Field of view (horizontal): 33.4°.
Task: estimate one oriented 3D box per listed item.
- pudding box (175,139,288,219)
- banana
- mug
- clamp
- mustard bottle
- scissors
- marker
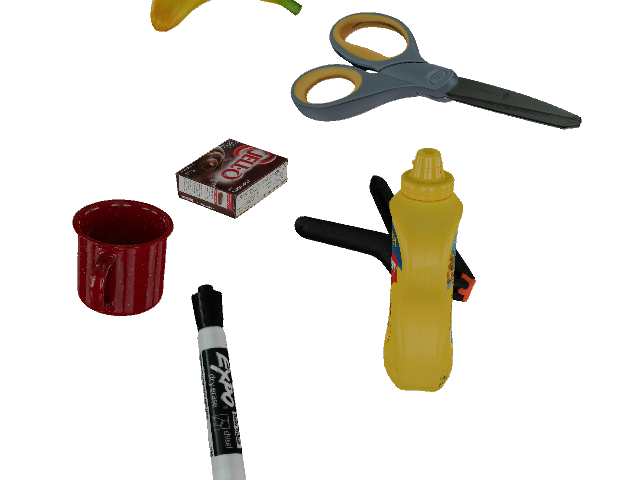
[{"bbox_3d":[-0.106,-0.076,1.294,0.090,0.039,0.113,20,39,26],"label":"pudding box"},{"bbox_3d":[-0.097,-0.236,1.006,0.197,0.070,0.037,-22,-28,-46],"label":"banana"},{"bbox_3d":[-0.190,0.024,1.001,0.093,0.081,0.117,10,29,3],"label":"mug"},{"bbox_3d":[0.083,0.006,1.240,0.164,0.036,0.210,-24,53,-40],"label":"clamp"},{"bbox_3d":[0.082,0.018,0.854,0.058,0.192,0.096,3,26,5],"label":"mustard bottle"},{"bbox_3d":[0.053,-0.083,0.631,0.202,0.096,0.016,45,-8,46],"label":"scissors"},{"bbox_3d":[-0.061,0.084,0.636,0.020,0.121,0.020,-8,-21,-3],"label":"marker"}]
